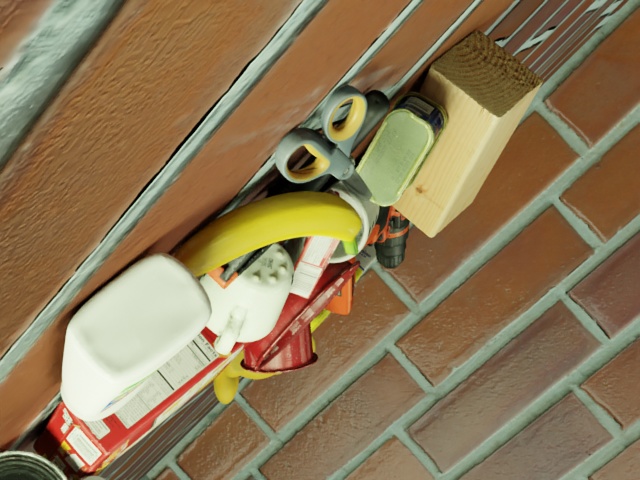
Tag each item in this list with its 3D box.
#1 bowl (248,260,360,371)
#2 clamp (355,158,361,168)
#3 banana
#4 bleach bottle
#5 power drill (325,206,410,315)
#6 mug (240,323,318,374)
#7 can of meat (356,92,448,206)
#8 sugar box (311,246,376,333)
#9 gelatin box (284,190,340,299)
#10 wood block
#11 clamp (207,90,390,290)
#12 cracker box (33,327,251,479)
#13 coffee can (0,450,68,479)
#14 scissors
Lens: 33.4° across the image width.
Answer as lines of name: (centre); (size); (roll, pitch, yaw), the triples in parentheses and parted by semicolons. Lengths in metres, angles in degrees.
bowl: (-0.031, 0.064, 1.144); (0.162, 0.055, 0.162); (-46, 173, -8)
clamp: (0.050, -0.074, 1.227); (0.171, 0.039, 0.120); (-45, 180, -9)
banana: (-0.033, -0.006, 0.871); (0.197, 0.037, 0.070); (-6, 116, -37)
bleach bottle: (-0.156, 0.091, 0.845); (0.102, 0.068, 0.251); (-39, 176, -23)
power drill: (0.057, 0.007, 1.356); (0.187, 0.057, 0.184); (-52, 149, -39)
mug: (-0.049, 0.102, 1.265); (0.093, 0.081, 0.117); (-2, -169, 13)
can of meat: (0.078, -0.089, 1.049); (0.102, 0.057, 0.083); (-61, 176, 21)
sugar box: (0.013, 0.067, 1.437); (0.093, 0.048, 0.176); (-51, 173, 39)
gelatin box: (-0.007, 0.001, 1.049); (0.073, 0.030, 0.089); (-97, -149, -60)
wood block: (0.144, -0.110, 1.149); (0.090, 0.091, 0.206); (-40, 164, -34)
clamp: (-0.023, -0.036, 0.959); (0.210, 0.036, 0.165); (-46, 175, -13)
cracker box: (-0.172, 0.146, 1.067); (0.213, 0.072, 0.164); (-38, 175, -34)
coffee can: (-0.298, 0.271, 0.984); (0.102, 0.103, 0.141); (-37, 172, -49)
scissors: (0.027, -0.076, 0.878); (0.096, 0.016, 0.201); (-53, 158, 15)
